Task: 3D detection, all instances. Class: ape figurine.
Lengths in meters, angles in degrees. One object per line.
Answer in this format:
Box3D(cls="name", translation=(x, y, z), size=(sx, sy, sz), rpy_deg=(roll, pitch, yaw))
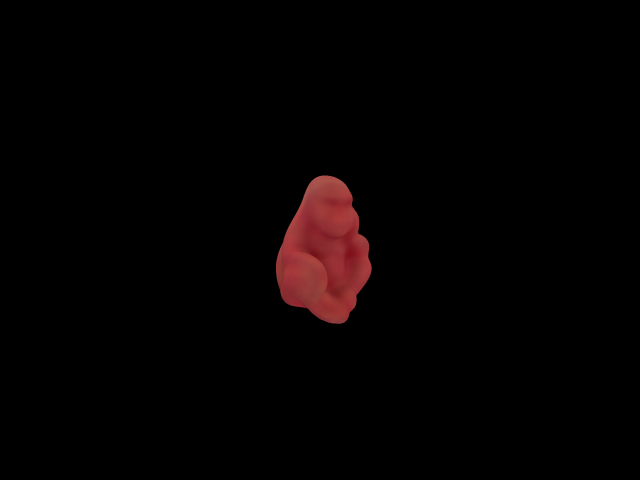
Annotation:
Box3D(cls="ape figurine", translation=(0.004, 0.001, 0.400), size=(0.078, 0.092, 0.075), rpy_deg=(-11, 19, -34))
